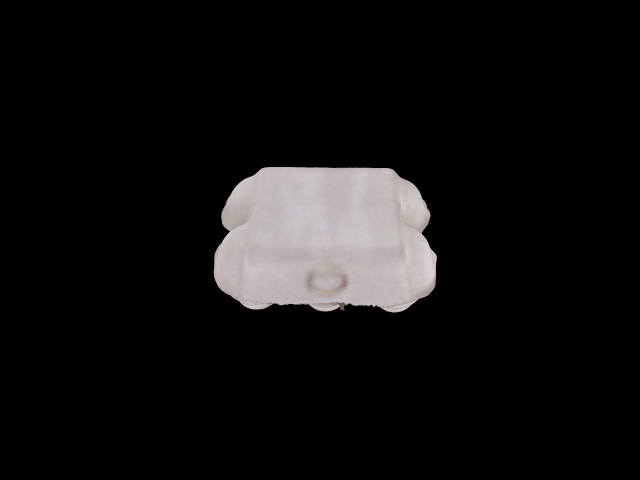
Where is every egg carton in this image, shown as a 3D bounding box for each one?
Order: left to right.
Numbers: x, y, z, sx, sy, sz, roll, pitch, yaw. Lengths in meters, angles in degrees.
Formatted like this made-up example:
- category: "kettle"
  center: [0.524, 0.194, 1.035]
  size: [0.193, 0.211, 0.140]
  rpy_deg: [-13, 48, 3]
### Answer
- category: "egg carton"
  center: [0.004, 0.001, 0.400]
  size: [0.150, 0.069, 0.107]
  rpy_deg: [0, 46, 0]
